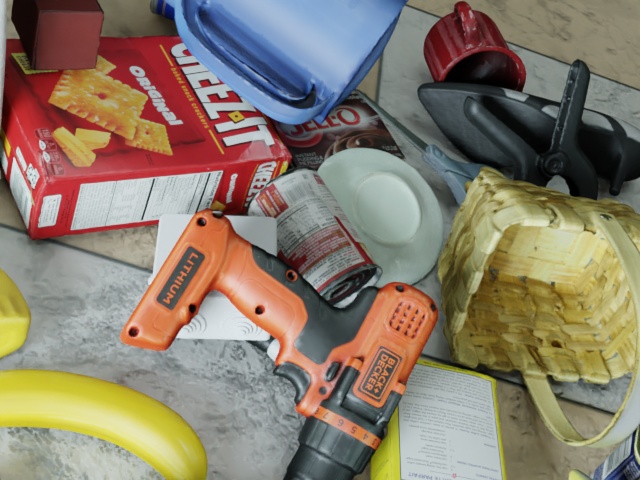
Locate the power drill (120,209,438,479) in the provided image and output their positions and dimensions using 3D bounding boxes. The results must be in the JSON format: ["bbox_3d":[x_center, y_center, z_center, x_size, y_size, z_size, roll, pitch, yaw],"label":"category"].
[{"bbox_3d":[-0.035,0.080,0.713,0.187,0.057,0.184,31,77,-7],"label":"power drill"}]

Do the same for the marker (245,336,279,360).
[{"bbox_3d":[-0.010,0.095,0.782,0.121,0.020,0.020,33,42,23],"label":"marker"}]

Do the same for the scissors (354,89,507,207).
[{"bbox_3d":[0.119,-0.079,0.996,0.202,0.016,0.096,49,38,3],"label":"scissors"}]

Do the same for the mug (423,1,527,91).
[{"bbox_3d":[0.150,-0.188,1.079,0.093,0.117,0.081,-17,46,3],"label":"mug"}]

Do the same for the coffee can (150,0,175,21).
[{"bbox_3d":[-0.078,-0.237,1.020,0.140,0.103,0.102,23,43,-4],"label":"coffee can"}]

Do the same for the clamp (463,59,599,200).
[{"bbox_3d":[0.200,-0.073,0.986,0.120,0.171,0.039,-10,6,2],"label":"clamp"}]

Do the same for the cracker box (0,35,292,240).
[{"bbox_3d":[-0.153,-0.093,0.868,0.213,0.072,0.164,-9,52,-32],"label":"cracker box"}]

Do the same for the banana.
[{"bbox_3d":[-0.152,0.119,0.692,0.197,0.037,0.069,22,43,-5],"label":"banana"}]

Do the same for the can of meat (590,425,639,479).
[{"bbox_3d":[0.257,0.188,0.788,0.102,0.084,0.057,27,43,0],"label":"can of meat"}]

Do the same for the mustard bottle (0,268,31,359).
[{"bbox_3d":[-0.278,0.003,0.727,0.096,0.058,0.192,-17,59,-34],"label":"mustard bottle"}]

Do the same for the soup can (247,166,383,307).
[{"bbox_3d":[-0.006,0.001,0.843,0.068,0.069,0.102,-18,66,-37],"label":"soup can"}]

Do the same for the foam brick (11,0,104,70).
[{"bbox_3d":[-0.206,-0.175,0.835,0.051,0.053,0.078,-4,43,-29],"label":"foam brick"}]

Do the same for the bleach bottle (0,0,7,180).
[{"bbox_3d":[-0.252,-0.145,0.740,0.067,0.251,0.103,-16,58,-36],"label":"bleach bottle"}]

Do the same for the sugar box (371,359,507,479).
[{"bbox_3d":[0.084,0.169,0.752,0.093,0.048,0.176,14,48,-12],"label":"sugar box"}]

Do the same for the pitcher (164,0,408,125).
[{"bbox_3d":[-0.059,-0.211,0.902,0.243,0.145,0.149,35,10,-3],"label":"pitcher"}]

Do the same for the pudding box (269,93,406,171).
[{"bbox_3d":[0.008,-0.089,0.965,0.113,0.039,0.090,-6,52,-30],"label":"pudding box"}]
